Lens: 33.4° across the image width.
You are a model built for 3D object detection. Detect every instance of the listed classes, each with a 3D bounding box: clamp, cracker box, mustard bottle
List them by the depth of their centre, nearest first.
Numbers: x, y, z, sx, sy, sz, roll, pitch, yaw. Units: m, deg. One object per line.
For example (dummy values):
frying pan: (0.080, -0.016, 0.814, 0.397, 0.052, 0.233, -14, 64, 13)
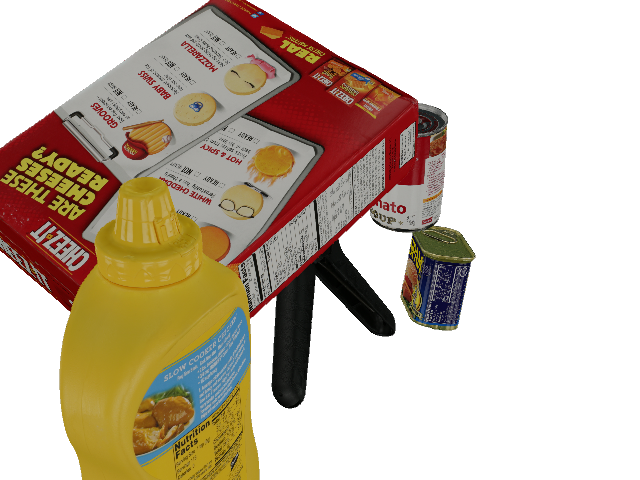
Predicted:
mustard bottle: (-0.065, 0.063, 0.444, 0.058, 0.192, 0.096, 17, 34, 27)
cracker box: (-0.071, -0.038, 0.629, 0.164, 0.213, 0.072, 35, -26, 27)
clamp: (-0.005, 0.008, 0.826, 0.036, 0.210, 0.164, -12, 2, 33)

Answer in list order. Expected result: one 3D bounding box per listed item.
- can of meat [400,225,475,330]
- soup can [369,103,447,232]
can of meat: (0.123, 0.039, 1.142, 0.057, 0.084, 0.102, 6, 18, -8)
soup can: (0.080, -0.067, 0.980, 0.068, 0.102, 0.068, 0, 32, 0)
